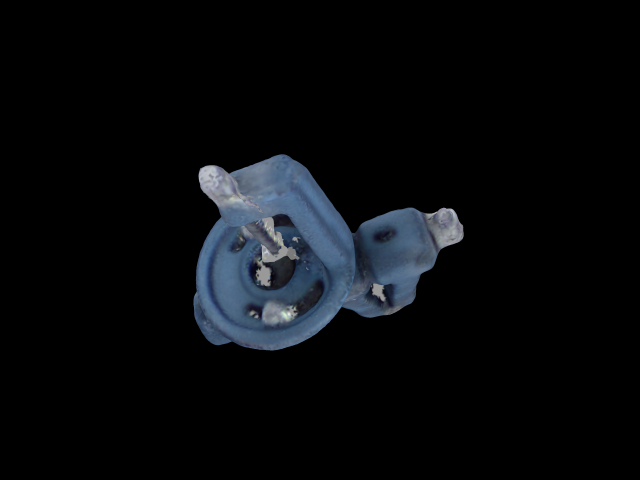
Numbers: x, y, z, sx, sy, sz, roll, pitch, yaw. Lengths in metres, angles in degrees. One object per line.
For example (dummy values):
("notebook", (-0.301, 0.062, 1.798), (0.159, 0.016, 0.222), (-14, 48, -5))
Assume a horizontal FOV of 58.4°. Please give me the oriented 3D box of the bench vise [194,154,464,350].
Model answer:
("bench vise", (-0.003, -0.008, 0.405), (0.208, 0.220, 0.121), (-30, 67, -14))
